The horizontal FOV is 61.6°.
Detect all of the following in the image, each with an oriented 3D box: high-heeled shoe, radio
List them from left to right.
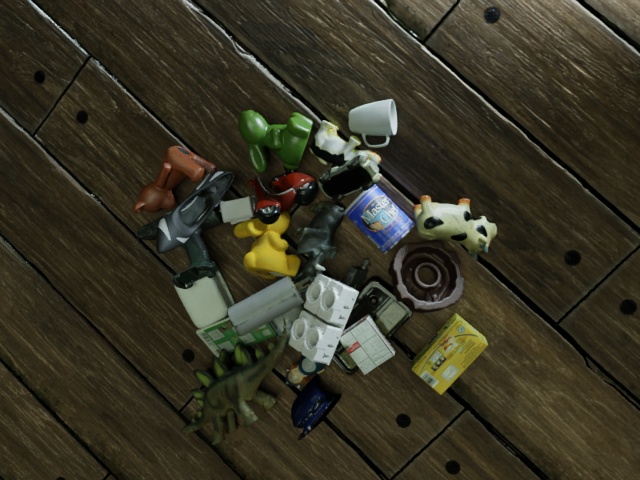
[{"bbox_3d":[-0.290,-0.069,1.277,0.145,0.249,0.086,-19,128,33],"label":"high-heeled shoe"},{"bbox_3d":[0.108,0.205,1.320,0.131,0.073,0.229,43,101,4],"label":"radio"}]

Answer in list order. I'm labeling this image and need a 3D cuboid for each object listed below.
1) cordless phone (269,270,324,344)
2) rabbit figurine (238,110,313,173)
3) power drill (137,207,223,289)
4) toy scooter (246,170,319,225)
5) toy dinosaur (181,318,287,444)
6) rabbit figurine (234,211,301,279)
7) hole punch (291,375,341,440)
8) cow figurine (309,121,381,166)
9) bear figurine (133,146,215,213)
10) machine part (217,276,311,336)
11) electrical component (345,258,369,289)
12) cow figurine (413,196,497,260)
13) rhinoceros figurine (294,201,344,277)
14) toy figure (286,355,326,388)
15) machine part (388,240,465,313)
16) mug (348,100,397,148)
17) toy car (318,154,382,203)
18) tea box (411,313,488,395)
[{"bbox_3d":[-0.049,0.156,1.344,0.184,0.089,0.146,-35,88,8],"label":"cordless phone"},{"bbox_3d":[-0.119,-0.249,1.303,0.170,0.121,0.159,20,121,-6],"label":"rabbit figurine"},{"bbox_3d":[-0.348,0.018,1.363,0.232,0.085,0.207,-22,56,5],"label":"power drill"},{"bbox_3d":[-0.103,-0.121,1.309,0.184,0.075,0.135,-33,60,-27],"label":"toy scooter"},{"bbox_3d":[-0.212,0.371,1.363,0.471,0.105,0.198,-39,85,22],"label":"toy dinosaur"},{"bbox_3d":[-0.130,-0.001,1.323,0.162,0.122,0.173,23,73,-31],"label":"rabbit figurine"},{"bbox_3d":[-0.020,0.413,1.348,0.092,0.115,0.142,43,101,13],"label":"hole punch"},{"bbox_3d":[0.059,-0.207,1.294,0.167,0.068,0.098,34,104,8],"label":"cow figurine"},{"bbox_3d":[-0.376,-0.134,1.361,0.132,0.120,0.195,32,102,3],"label":"bear figurine"},{"bbox_3d":[-0.130,0.157,1.275,0.243,0.079,0.079,-30,89,-2],"label":"machine part"},{"bbox_3d":[0.088,0.087,1.317,0.021,0.063,0.094,32,101,33],"label":"electrical component"},{"bbox_3d":[0.316,-0.027,1.236,0.195,0.085,0.127,6,70,-11],"label":"cow figurine"},{"bbox_3d":[-0.003,-0.004,1.303,0.112,0.073,0.190,29,73,-20],"label":"rhinoceros figurine"},{"bbox_3d":[-0.038,0.323,1.361,0.154,0.057,0.064,-44,52,21],"label":"toy figure"},{"bbox_3d":[0.248,0.086,1.259,0.179,0.056,0.179,2,72,-5],"label":"machine part"},{"bbox_3d":[0.124,-0.273,1.274,0.107,0.081,0.109,0,94,21],"label":"mug"},{"bbox_3d":[0.067,-0.143,1.249,0.073,0.056,0.202,52,147,-14],"label":"toy car"},{"bbox_3d":[0.309,0.272,1.290,0.098,0.068,0.169,42,100,4],"label":"tea box"}]
